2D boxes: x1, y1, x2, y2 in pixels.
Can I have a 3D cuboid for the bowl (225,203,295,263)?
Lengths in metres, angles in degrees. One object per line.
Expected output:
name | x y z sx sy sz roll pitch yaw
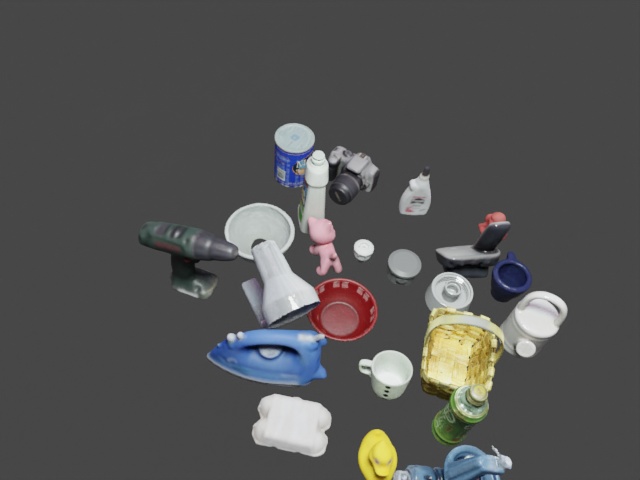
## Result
bowl | -0.145 -0.004 1.388 0.167 0.075 0.167 3 55 -4

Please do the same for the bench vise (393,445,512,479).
bench vise | 0.246 0.437 1.028 0.208 0.220 0.121 -12 57 -14

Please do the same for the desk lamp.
desk lamp | -0.094 0.110 1.227 0.118 0.213 0.203 -22 60 -20

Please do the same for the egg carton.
egg carton | -0.055 0.368 1.137 0.150 0.069 0.107 11 54 2

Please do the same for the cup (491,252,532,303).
cup | 0.445 0.095 1.368 0.091 0.095 0.118 10 54 1

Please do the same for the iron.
iron | -0.110 0.224 1.189 0.258 0.141 0.118 3 54 -4

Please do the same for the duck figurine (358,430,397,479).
duck figurine | 0.116 0.416 1.111 0.077 0.086 0.104 2 55 -4

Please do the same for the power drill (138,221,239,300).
power drill | -0.280 0.042 1.259 0.229 0.208 0.076 18 55 7

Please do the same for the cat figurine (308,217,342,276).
cat figurine | 0.013 0.005 1.372 0.067 0.118 0.127 -14 57 -15

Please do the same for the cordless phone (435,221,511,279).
cordless phone | 0.365 0.010 1.365 0.148 0.185 0.094 -7 56 -11

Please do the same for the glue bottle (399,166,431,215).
glue bottle | 0.253 -0.128 1.458 0.078 0.173 0.037 -2 55 -7

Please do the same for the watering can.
watering can | 0.469 0.182 1.248 0.101 0.194 0.173 9 54 1

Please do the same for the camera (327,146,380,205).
camera | 0.069 -0.170 1.512 0.143 0.101 0.137 29 57 15

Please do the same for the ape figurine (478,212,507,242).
ape figurine | 0.448 -0.038 1.465 0.076 0.092 0.078 31 57 15
